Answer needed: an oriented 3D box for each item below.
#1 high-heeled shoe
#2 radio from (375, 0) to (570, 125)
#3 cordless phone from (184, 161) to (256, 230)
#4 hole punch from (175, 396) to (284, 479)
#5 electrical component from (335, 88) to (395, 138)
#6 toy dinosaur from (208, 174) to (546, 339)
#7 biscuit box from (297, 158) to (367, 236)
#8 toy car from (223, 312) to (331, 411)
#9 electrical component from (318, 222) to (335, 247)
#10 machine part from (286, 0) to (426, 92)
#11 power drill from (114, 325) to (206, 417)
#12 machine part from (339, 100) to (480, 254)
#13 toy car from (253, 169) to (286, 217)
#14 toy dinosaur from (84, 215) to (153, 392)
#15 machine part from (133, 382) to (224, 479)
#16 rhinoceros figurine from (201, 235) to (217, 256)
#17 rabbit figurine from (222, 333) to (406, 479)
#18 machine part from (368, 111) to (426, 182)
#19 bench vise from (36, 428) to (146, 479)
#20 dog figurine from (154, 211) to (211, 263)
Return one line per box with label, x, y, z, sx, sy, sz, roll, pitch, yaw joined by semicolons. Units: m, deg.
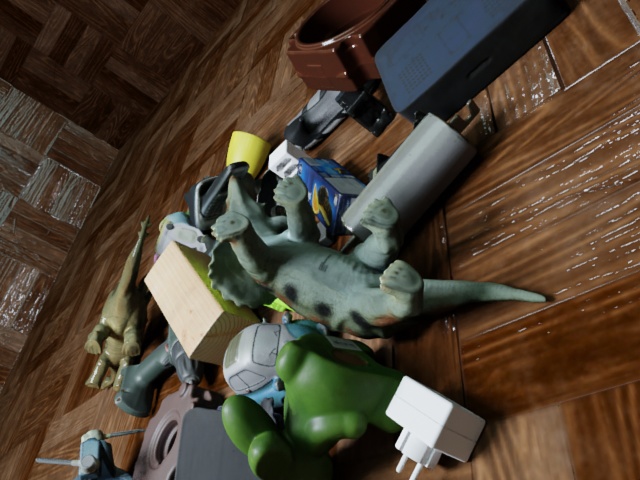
high-heeled shoe;0.032;-0.259;1.004;0.249;0.086;0.145;-40;-4;-6
radio;0.185;-0.264;0.703;0.229;0.073;0.131;-39;49;27
cordless phone;-0.164;-0.103;1.016;0.184;0.146;0.089;-40;76;45
hole punch;-0.095;0.252;0.627;0.116;0.092;0.142;2;74;14
electrical component;0.066;-0.223;0.875;0.047;0.074;0.119;-49;34;15
toy dinosaur;0.018;0.043;0.595;0.405;0.192;0.131;25;62;23
biscuit box;0.018;-0.068;0.789;0.203;0.059;0.062;-128;43;-62
toy car;-0.066;0.151;0.675;0.162;0.103;0.109;-31;37;36
electrical component;-0.002;-0.002;0.812;0.063;0.021;0.094;-35;35;34
machine part;0.058;-0.335;0.861;0.201;0.087;0.201;-48;37;-15
power drill;-0.278;0.222;0.957;0.207;0.086;0.232;-51;27;20
machine part;0.106;-0.065;0.651;0.243;0.079;0.079;-50;29;12
toy car;-0.083;-0.065;0.971;0.073;0.056;0.202;-31;38;29
toy dinosaur;-0.411;0.162;1.125;0.199;0.105;0.471;-92;25;-50
machine part;-0.212;0.303;0.797;0.179;0.056;0.179;-39;34;33
rhinoceros figurine;-0.185;0.035;1.018;0.190;0.073;0.112;-44;37;22
rabbit figurine;-0.008;0.188;0.522;0.121;0.159;0.170;26;100;52
machine part;0.106;-0.110;0.728;0.139;0.039;0.084;-51;17;40
bench vise;-0.337;0.364;0.816;0.224;0.129;0.240;-103;18;-44
dog figurine;-0.297;0.002;1.162;0.219;0.108;0.191;-118;39;-64
